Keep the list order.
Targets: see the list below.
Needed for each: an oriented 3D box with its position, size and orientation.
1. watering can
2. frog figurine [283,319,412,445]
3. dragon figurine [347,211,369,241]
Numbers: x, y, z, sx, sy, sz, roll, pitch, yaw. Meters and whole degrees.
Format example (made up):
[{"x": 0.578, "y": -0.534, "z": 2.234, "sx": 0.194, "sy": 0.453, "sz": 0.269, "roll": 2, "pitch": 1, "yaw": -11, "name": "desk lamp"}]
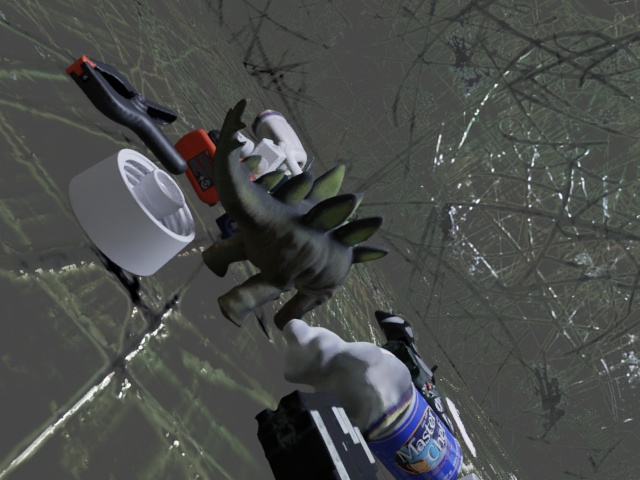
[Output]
[{"x": -0.110, "y": -0.266, "z": 1.420, "sx": 0.227, "sy": 0.104, "sz": 0.344, "roll": 60, "pitch": 0, "yaw": 15, "name": "watering can"}, {"x": 0.025, "y": 0.155, "z": 0.607, "sx": 0.161, "sy": 0.124, "sz": 0.134, "roll": 49, "pitch": -28, "yaw": 19, "name": "frog figurine"}, {"x": 0.004, "y": -0.071, "z": 1.415, "sx": 0.239, "sy": 0.121, "sz": 0.419, "roll": 36, "pitch": 19, "yaw": -46, "name": "dragon figurine"}]
